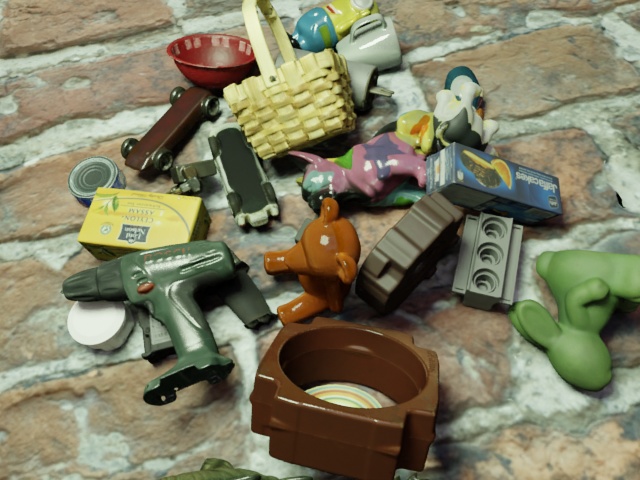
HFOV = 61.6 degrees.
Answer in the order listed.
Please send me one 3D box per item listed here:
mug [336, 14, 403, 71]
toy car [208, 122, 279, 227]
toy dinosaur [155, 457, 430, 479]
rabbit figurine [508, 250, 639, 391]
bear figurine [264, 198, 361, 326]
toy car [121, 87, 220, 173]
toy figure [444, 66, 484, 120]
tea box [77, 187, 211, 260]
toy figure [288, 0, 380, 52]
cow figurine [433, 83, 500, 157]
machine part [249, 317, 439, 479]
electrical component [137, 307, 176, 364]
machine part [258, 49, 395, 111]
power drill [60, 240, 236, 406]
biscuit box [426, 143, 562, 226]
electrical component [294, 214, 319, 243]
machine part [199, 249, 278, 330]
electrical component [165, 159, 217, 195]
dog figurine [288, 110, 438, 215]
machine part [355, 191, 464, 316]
[{"bbox_3d":[0.082,-0.337,0.938,0.107,0.109,0.081,-18,67,11],"label":"mug"},{"bbox_3d":[-0.125,-0.106,0.860,0.073,0.056,0.202,-18,64,-11],"label":"toy car"},{"bbox_3d":[-0.103,0.292,0.573,0.471,0.198,0.105,2,70,-31],"label":"toy dinosaur"},{"bbox_3d":[0.329,0.101,0.684,0.159,0.121,0.170,9,79,13],"label":"rabbit figurine"},{"bbox_3d":[-0.012,0.035,0.690,0.132,0.195,0.120,-17,75,-1],"label":"bear figurine"},{"bbox_3d":[-0.251,-0.186,0.912,0.089,0.053,0.202,20,62,19],"label":"toy car"},{"bbox_3d":[0.237,-0.214,0.886,0.064,0.057,0.154,-22,57,38],"label":"toy figure"},{"bbox_3d":[-0.264,-0.017,0.817,0.170,0.068,0.098,5,63,6],"label":"tea box"},{"bbox_3d":[0.023,-0.389,0.981,0.180,0.089,0.082,-30,77,-1],"label":"toy figure"},{"bbox_3d":[0.219,-0.139,0.789,0.068,0.167,0.098,-3,56,37],"label":"cow figurine"},{"bbox_3d":[0.033,0.176,0.626,0.201,0.201,0.087,10,107,9],"label":"machine part"},{"bbox_3d":[-0.214,0.108,0.760,0.075,0.047,0.119,-10,64,-1],"label":"electrical component"},{"bbox_3d":[0.010,-0.277,0.925,0.243,0.079,0.079,17,65,14],"label":"machine part"},{"bbox_3d":[-0.210,0.103,0.699,0.232,0.085,0.207,-19,56,-8],"label":"power drill"},{"bbox_3d":[0.246,-0.074,0.753,0.202,0.059,0.063,12,70,-26],"label":"biscuit box"},{"bbox_3d":[-0.002,-0.002,0.814,0.063,0.021,0.094,24,67,16],"label":"electrical component"},{"bbox_3d":[-0.120,0.074,0.777,0.084,0.039,0.139,-36,63,-22],"label":"machine part"},{"bbox_3d":[-0.203,-0.096,0.839,0.078,0.102,0.045,-16,99,-30],"label":"electrical component"},{"bbox_3d":[0.066,-0.118,0.823,0.219,0.108,0.191,7,64,11],"label":"dog figurine"},{"bbox_3d":[0.119,0.022,0.711,0.056,0.179,0.179,41,73,19],"label":"machine part"}]
